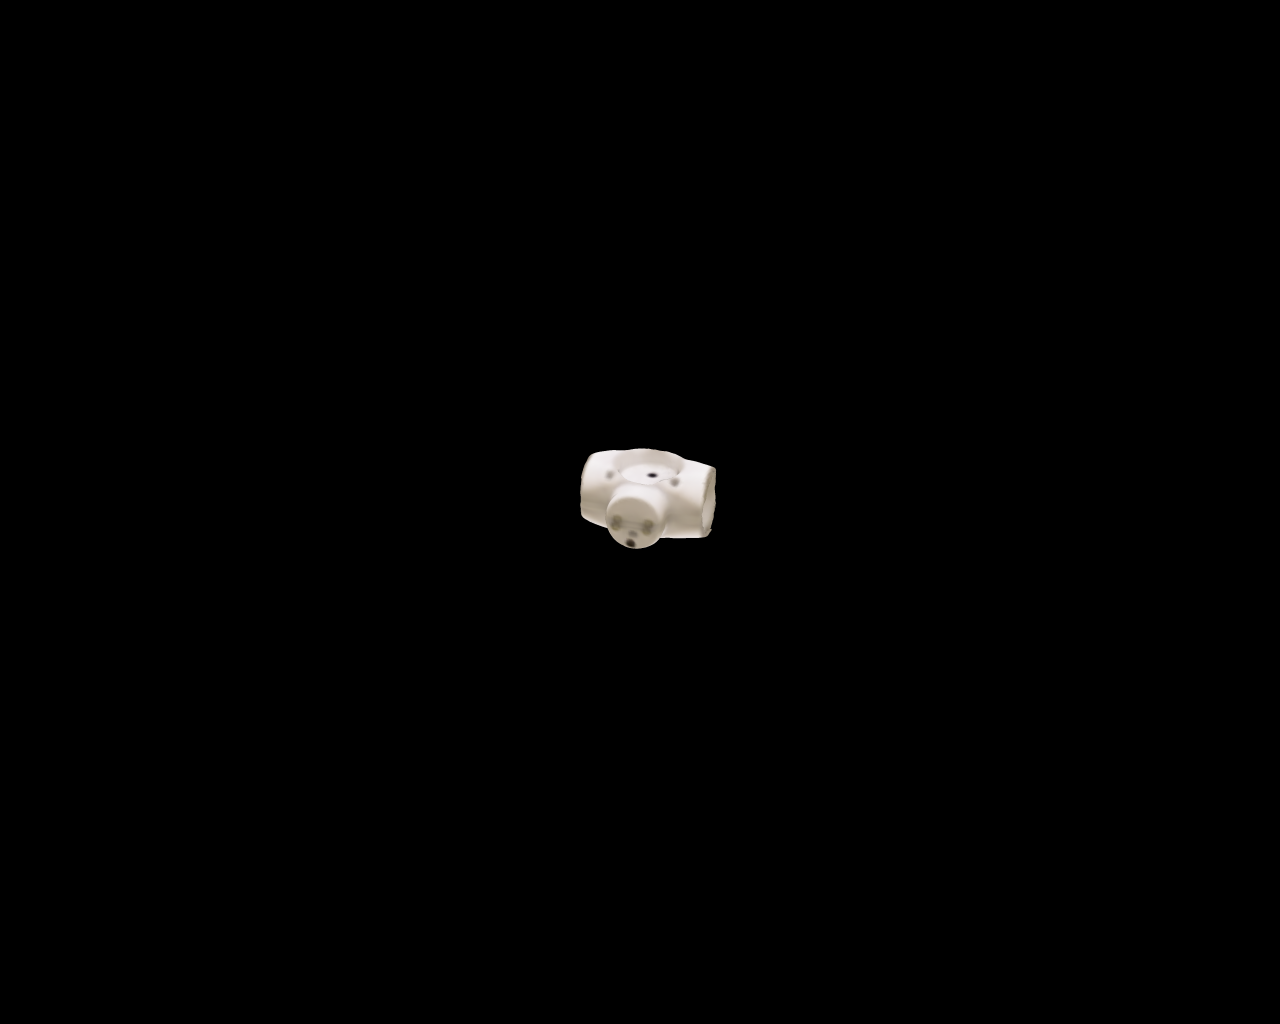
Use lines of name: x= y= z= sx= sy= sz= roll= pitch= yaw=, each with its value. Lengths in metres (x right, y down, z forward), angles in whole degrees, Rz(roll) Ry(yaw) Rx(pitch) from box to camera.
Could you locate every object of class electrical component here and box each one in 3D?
electrical component: x=0.001 y=-0.003 z=0.650 sx=0.077 sy=0.044 sz=0.079 roll=8 pitch=32 yaw=14
